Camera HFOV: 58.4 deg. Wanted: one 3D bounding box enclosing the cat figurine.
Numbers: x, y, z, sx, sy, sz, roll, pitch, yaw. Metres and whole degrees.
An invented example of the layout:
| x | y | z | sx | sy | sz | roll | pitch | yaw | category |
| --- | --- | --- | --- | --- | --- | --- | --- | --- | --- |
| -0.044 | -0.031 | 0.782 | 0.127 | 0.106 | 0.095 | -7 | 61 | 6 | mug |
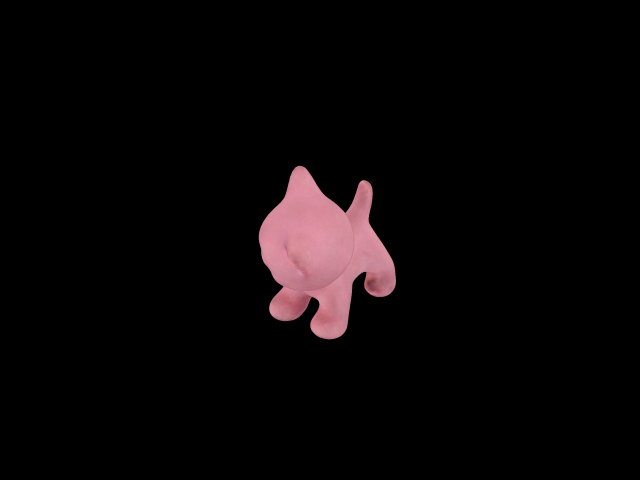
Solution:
| x | y | z | sx | sy | sz | roll | pitch | yaw | category |
| --- | --- | --- | --- | --- | --- | --- | --- | --- | --- |
| 0.004 | 0.001 | 0.400 | 0.067 | 0.118 | 0.128 | 19 | 36 | 29 | cat figurine |
